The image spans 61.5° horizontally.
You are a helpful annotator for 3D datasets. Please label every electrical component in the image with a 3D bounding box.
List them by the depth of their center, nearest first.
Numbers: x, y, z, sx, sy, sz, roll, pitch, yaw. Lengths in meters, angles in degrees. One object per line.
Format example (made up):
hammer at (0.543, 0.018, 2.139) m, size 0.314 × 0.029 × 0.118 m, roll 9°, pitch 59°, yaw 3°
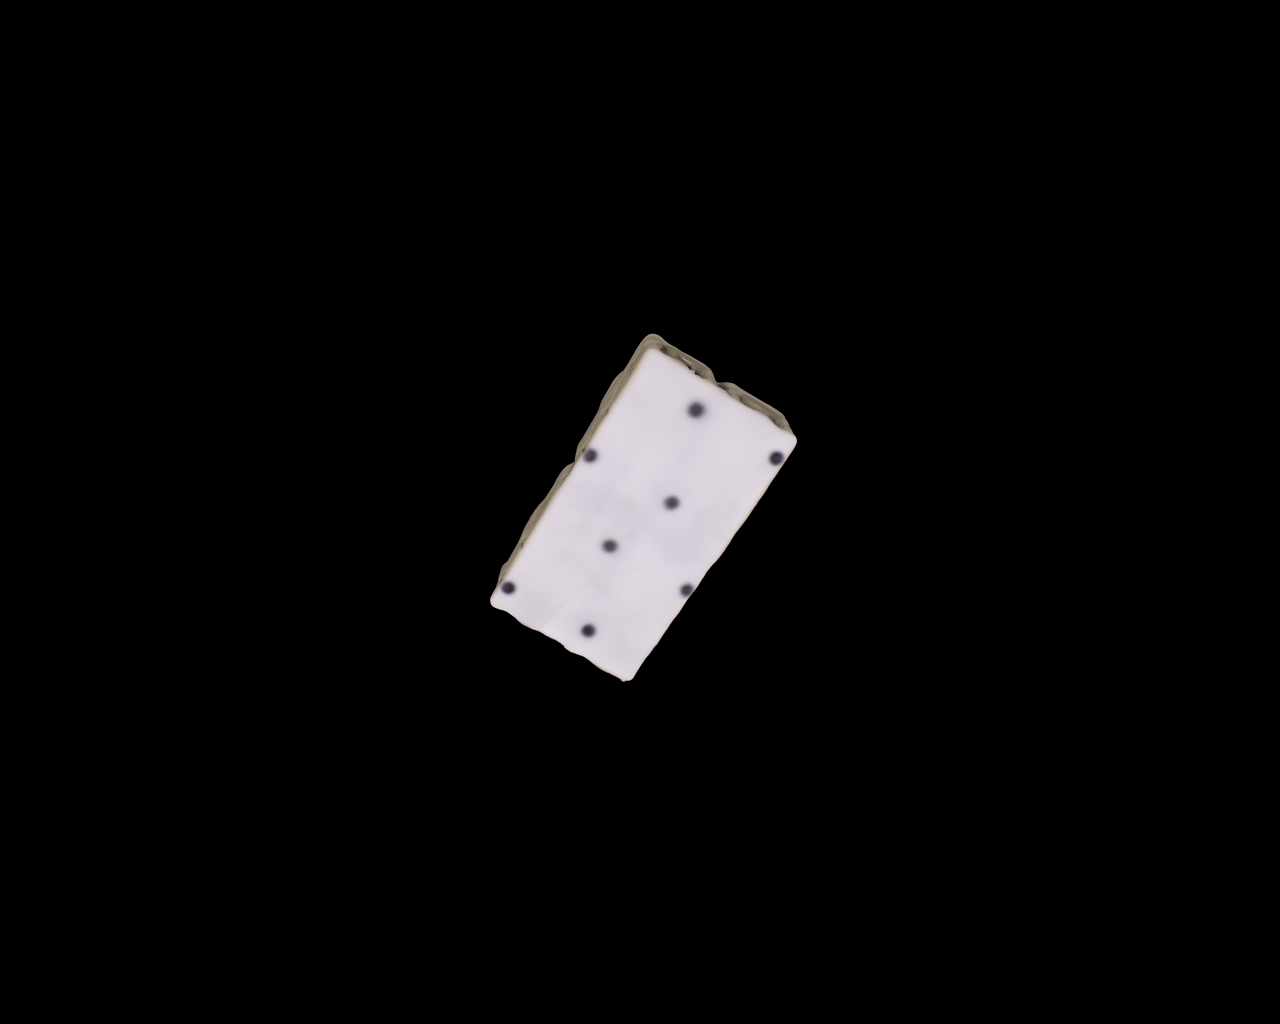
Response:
electrical component at (0.001, -0.003, 0.650) m, size 0.105 × 0.186 × 0.060 m, roll 30°, pitch 15°, yaw -9°
